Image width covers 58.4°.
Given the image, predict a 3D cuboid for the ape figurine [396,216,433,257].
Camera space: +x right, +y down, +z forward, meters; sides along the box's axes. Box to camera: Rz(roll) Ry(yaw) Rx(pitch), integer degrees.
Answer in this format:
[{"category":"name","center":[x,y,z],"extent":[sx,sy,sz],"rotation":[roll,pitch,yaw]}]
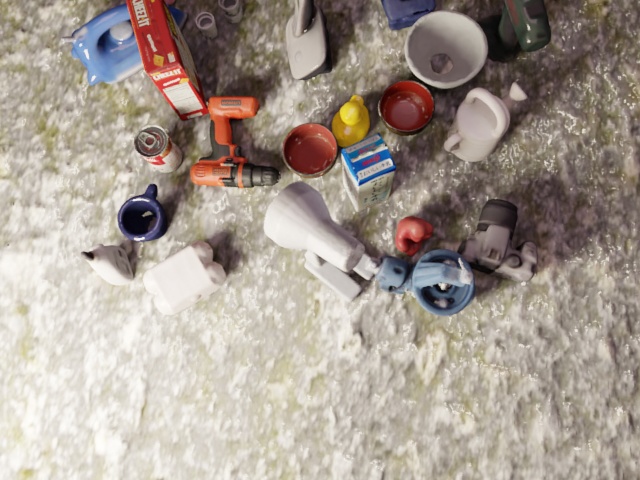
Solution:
[{"category":"ape figurine","center":[0.182,-0.015,1.103],"extent":[0.078,0.092,0.076],"rotation":[-15,78,1]}]

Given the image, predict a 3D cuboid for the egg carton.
[{"category":"egg carton","center":[-0.264,0.076,1.122],"extent":[0.150,0.069,0.107],"rotation":[-32,79,-3]}]

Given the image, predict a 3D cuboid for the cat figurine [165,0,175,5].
[{"category":"cat figurine","center":[-0.359,-0.592,1.231],"extent":[0.067,0.118,0.128],"rotation":[-5,79,3]}]

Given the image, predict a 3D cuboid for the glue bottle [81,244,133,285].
[{"category":"glue bottle","center":[-0.408,0.040,1.084],"extent":[0.037,0.173,0.078],"rotation":[-20,78,0]}]

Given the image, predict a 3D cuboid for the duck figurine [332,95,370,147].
[{"category":"duck figurine","center":[0.062,-0.244,1.157],"extent":[0.077,0.086,0.105],"rotation":[22,81,7]}]

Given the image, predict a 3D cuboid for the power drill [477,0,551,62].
[{"category":"power drill","center":[0.370,-0.455,1.118],"extent":[0.075,0.208,0.229],"rotation":[-19,79,0]}]

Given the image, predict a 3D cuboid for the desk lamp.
[{"category":"desk lamp","center":[0.010,0.004,1.047],"extent":[0.203,0.213,0.118],"rotation":[38,83,9]}]

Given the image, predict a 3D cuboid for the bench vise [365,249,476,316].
[{"category":"bench vise","center":[0.186,0.076,1.020],"extent":[0.207,0.220,0.121],"rotation":[-3,79,3]}]

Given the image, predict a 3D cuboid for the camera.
[{"category":"camera","center":[0.347,-0.003,1.087],"extent":[0.143,0.101,0.137],"rotation":[17,81,7]}]

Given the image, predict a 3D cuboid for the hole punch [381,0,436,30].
[{"category":"hole punch","center":[0.186,-0.510,1.199],"extent":[0.108,0.091,0.101],"rotation":[-15,79,0]}]

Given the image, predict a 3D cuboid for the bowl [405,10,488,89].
[{"category":"bowl","center":[0.254,-0.379,1.178],"extent":[0.167,0.075,0.167],"rotation":[-1,79,3]}]

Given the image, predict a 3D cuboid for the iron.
[{"category":"iron","center":[-0.406,-0.441,1.193],"extent":[0.258,0.141,0.118],"rotation":[-34,79,-3]}]

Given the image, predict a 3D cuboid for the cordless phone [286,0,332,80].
[{"category":"cordless phone","center":[-0.028,-0.421,1.146],"extent":[0.094,0.185,0.147],"rotation":[-11,79,1]}]

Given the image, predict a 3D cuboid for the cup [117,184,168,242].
[{"category":"cup","center":[-0.337,-0.048,1.137],"extent":[0.091,0.095,0.118],"rotation":[14,80,6]}]

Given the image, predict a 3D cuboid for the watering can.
[{"category":"watering can","center":[0.310,-0.233,1.086],"extent":[0.101,0.194,0.173],"rotation":[31,82,9]}]
